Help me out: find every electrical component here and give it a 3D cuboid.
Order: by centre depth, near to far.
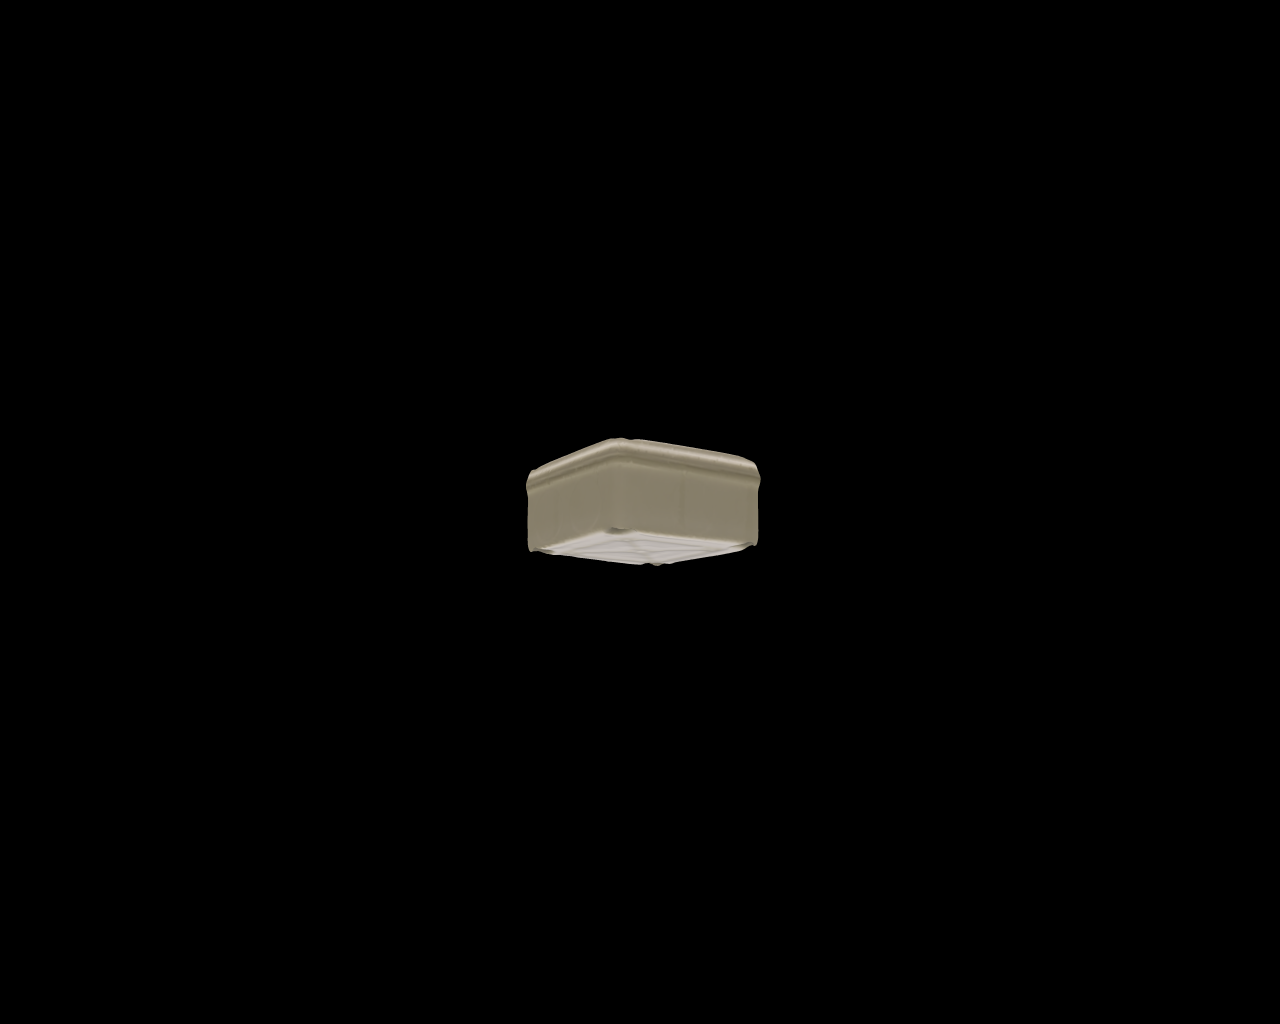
[{"bbox_3d":[0.001,-0.003,0.650,0.109,0.056,0.108,8,-14,-35],"label":"electrical component"}]
